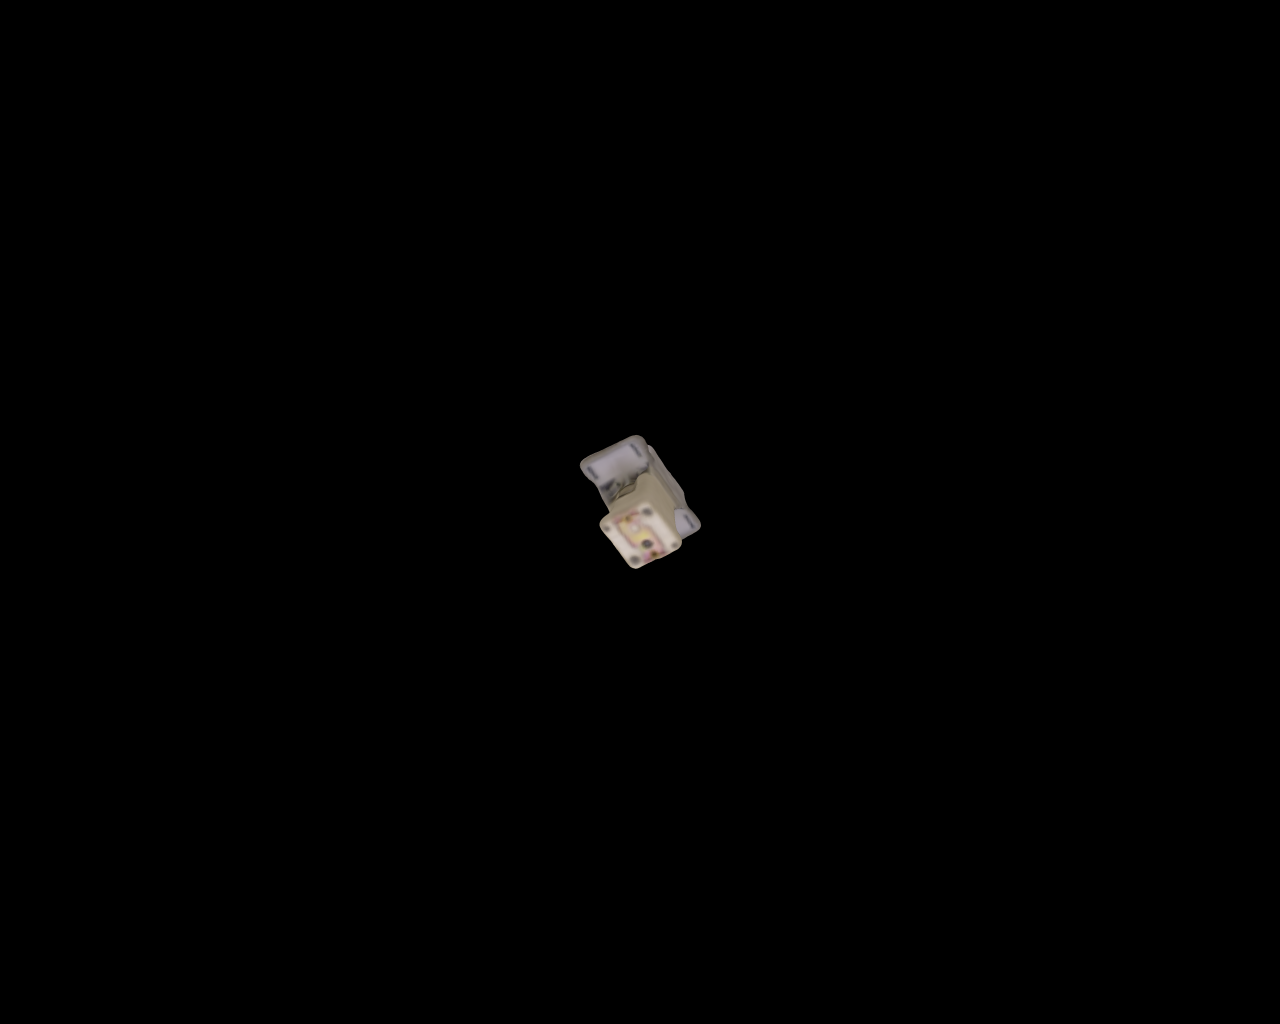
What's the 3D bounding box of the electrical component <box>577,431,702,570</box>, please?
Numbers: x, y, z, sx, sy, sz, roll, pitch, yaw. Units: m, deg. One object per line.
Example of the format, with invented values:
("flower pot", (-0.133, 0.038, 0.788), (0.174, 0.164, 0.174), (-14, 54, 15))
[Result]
("electrical component", (0.001, -0.003, 0.650), (0.042, 0.081, 0.064), (-27, 32, 18))
